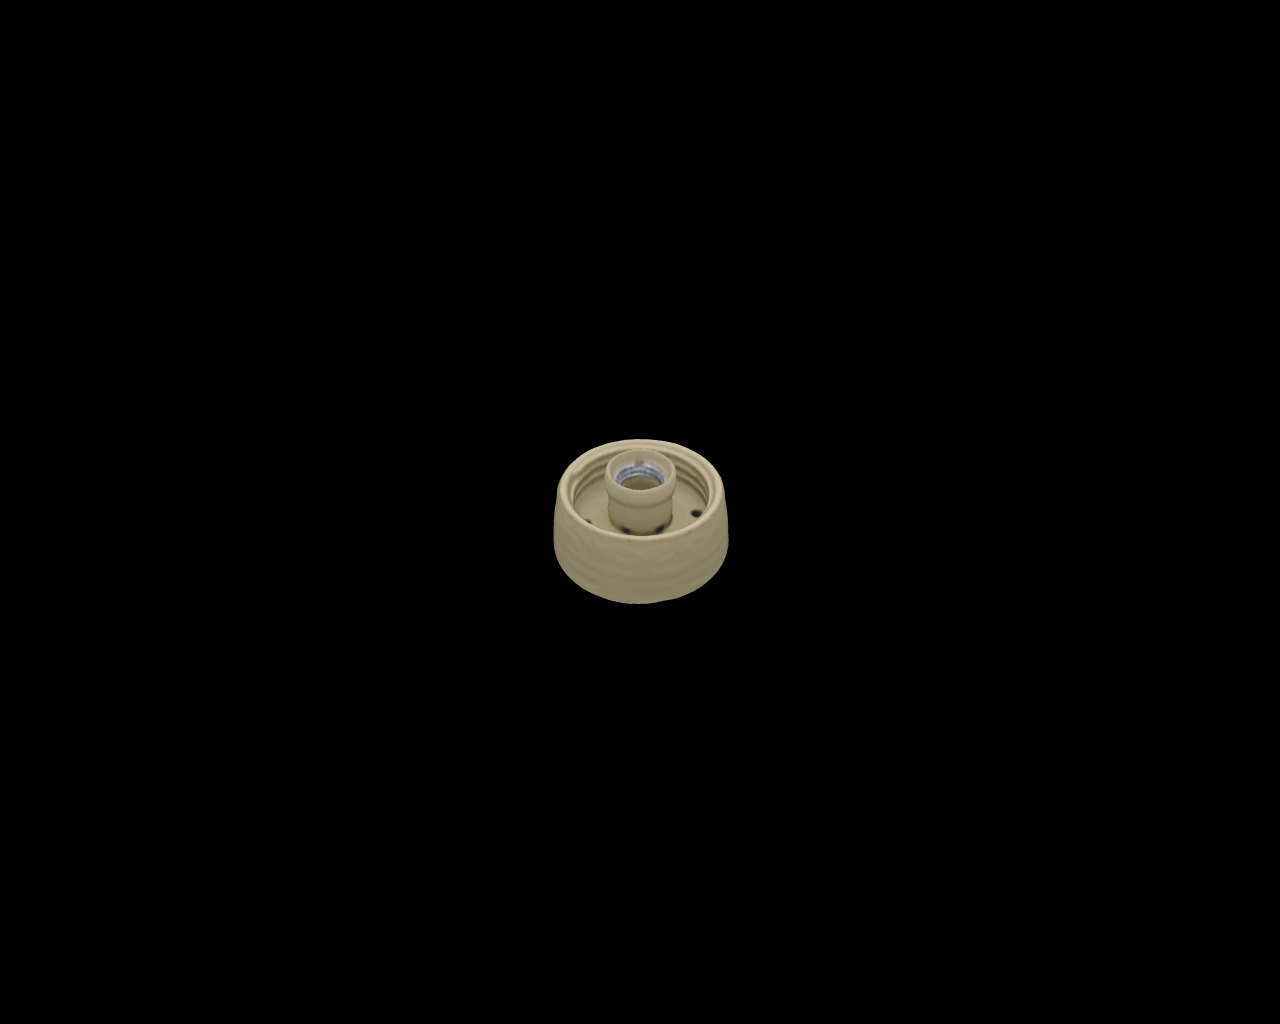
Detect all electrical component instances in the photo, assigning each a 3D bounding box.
[{"bbox_3d":[0.001,-0.003,0.650,0.108,0.060,0.108,0,40,0],"label":"electrical component"}]
